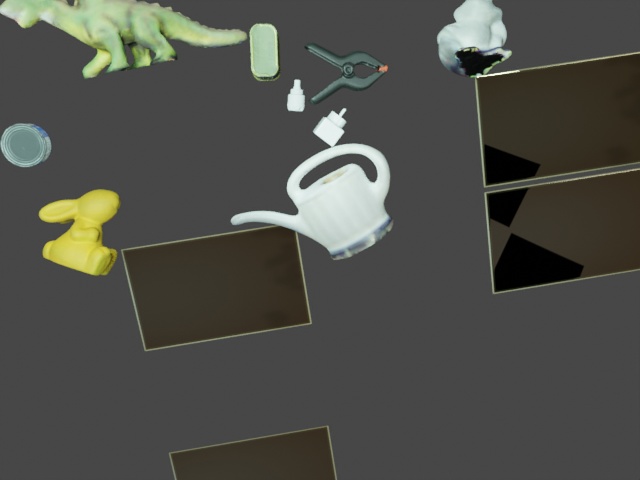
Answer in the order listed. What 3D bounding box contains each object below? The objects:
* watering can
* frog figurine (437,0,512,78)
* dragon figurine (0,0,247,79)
[{"bbox_3d":[0.003,-0.054,1.074,0.345,0.106,0.222,-30,103,16],"label":"watering can"},{"bbox_3d":[0.302,-0.413,1.030,0.137,0.120,0.162,-7,67,6],"label":"frog figurine"},{"bbox_3d":[-0.361,-0.438,0.956,0.412,0.123,0.240,-20,106,-17],"label":"dragon figurine"}]
